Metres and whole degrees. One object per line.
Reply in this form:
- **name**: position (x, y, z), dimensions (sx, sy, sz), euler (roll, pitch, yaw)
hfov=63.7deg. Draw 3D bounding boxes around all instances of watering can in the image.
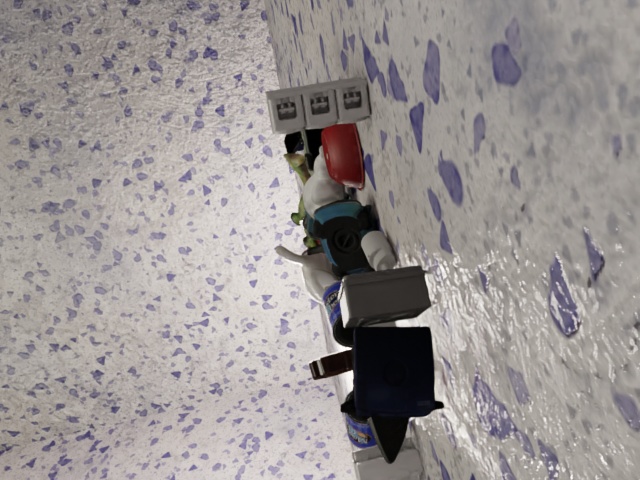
- **watering can**: position (-0.017, 0.095, 1.584), dimensions (0.343, 0.103, 0.228), euler (48, -167, -23)

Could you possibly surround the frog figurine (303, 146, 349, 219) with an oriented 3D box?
- **frog figurine**: position (0.009, -0.123, 1.102), dimensions (0.141, 0.122, 0.156), euler (-79, -26, -47)

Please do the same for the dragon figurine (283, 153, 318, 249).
- **dragon figurine**: position (0.004, -0.074, 1.468), dimensions (0.415, 0.123, 0.238), euler (60, 165, 15)
